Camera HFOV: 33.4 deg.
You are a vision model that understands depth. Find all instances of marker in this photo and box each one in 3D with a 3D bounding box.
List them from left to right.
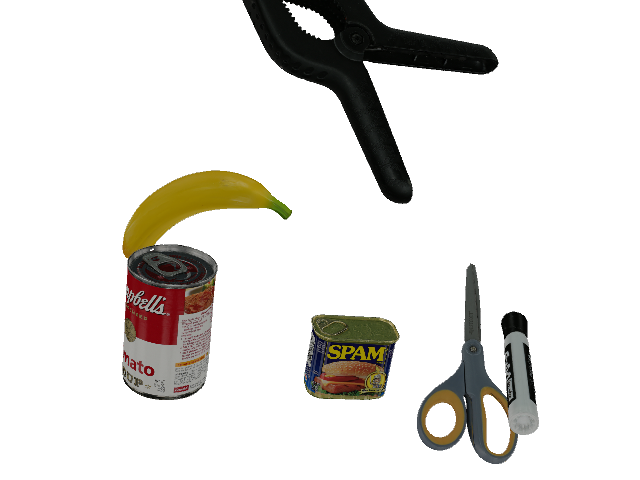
[{"bbox_3d":[0.135,0.086,0.725,0.020,0.020,0.121,0,30,7],"label":"marker"}]

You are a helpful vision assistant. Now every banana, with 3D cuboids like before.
[{"bbox_3d":[-0.126,-0.028,1.024,0.198,0.069,0.037,-13,18,30],"label":"banana"}]

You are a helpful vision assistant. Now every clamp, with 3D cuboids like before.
[{"bbox_3d":[0.021,-0.133,0.798,0.210,0.164,0.036,31,-30,-7],"label":"clamp"}]

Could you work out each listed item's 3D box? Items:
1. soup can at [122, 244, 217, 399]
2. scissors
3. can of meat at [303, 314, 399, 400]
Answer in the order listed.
[{"bbox_3d":[-0.117,0.063,0.824,0.068,0.102,0.068,6,25,-3],"label":"soup can"},{"bbox_3d":[0.120,0.110,0.964,0.096,0.202,0.016,-8,-35,-8],"label":"scissors"},{"bbox_3d":[0.034,0.139,1.256,0.102,0.084,0.057,4,24,-13],"label":"can of meat"}]
